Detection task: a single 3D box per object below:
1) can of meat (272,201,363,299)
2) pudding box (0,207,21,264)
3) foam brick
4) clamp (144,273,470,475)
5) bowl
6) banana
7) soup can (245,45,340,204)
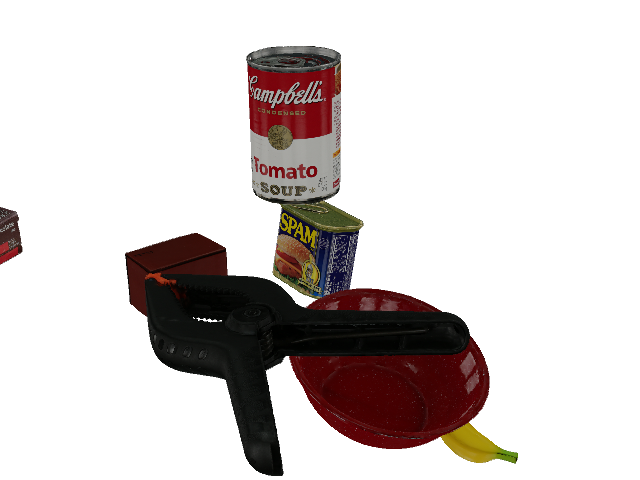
[{"bbox_3d":[-0.006,0.009,1.132,0.057,0.084,0.102,-4,21,-35],"label":"can of meat"},{"bbox_3d":[-0.286,0.000,0.763,0.114,0.039,0.089,13,30,27],"label":"pudding box"},{"bbox_3d":[-0.130,0.032,0.966,0.078,0.051,0.053,-18,28,-32],"label":"foam brick"},{"bbox_3d":[-0.028,0.057,0.640,0.164,0.036,0.210,-22,29,-33],"label":"clamp"},{"bbox_3d":[0.049,0.111,0.846,0.162,0.055,0.162,9,37,-7],"label":"bowl"},{"bbox_3d":[0.168,0.214,1.280,0.069,0.037,0.198,10,20,-17],"label":"banana"},{"bbox_3d":[-0.019,-0.085,0.780,0.068,0.102,0.068,0,23,0],"label":"soup can"}]
